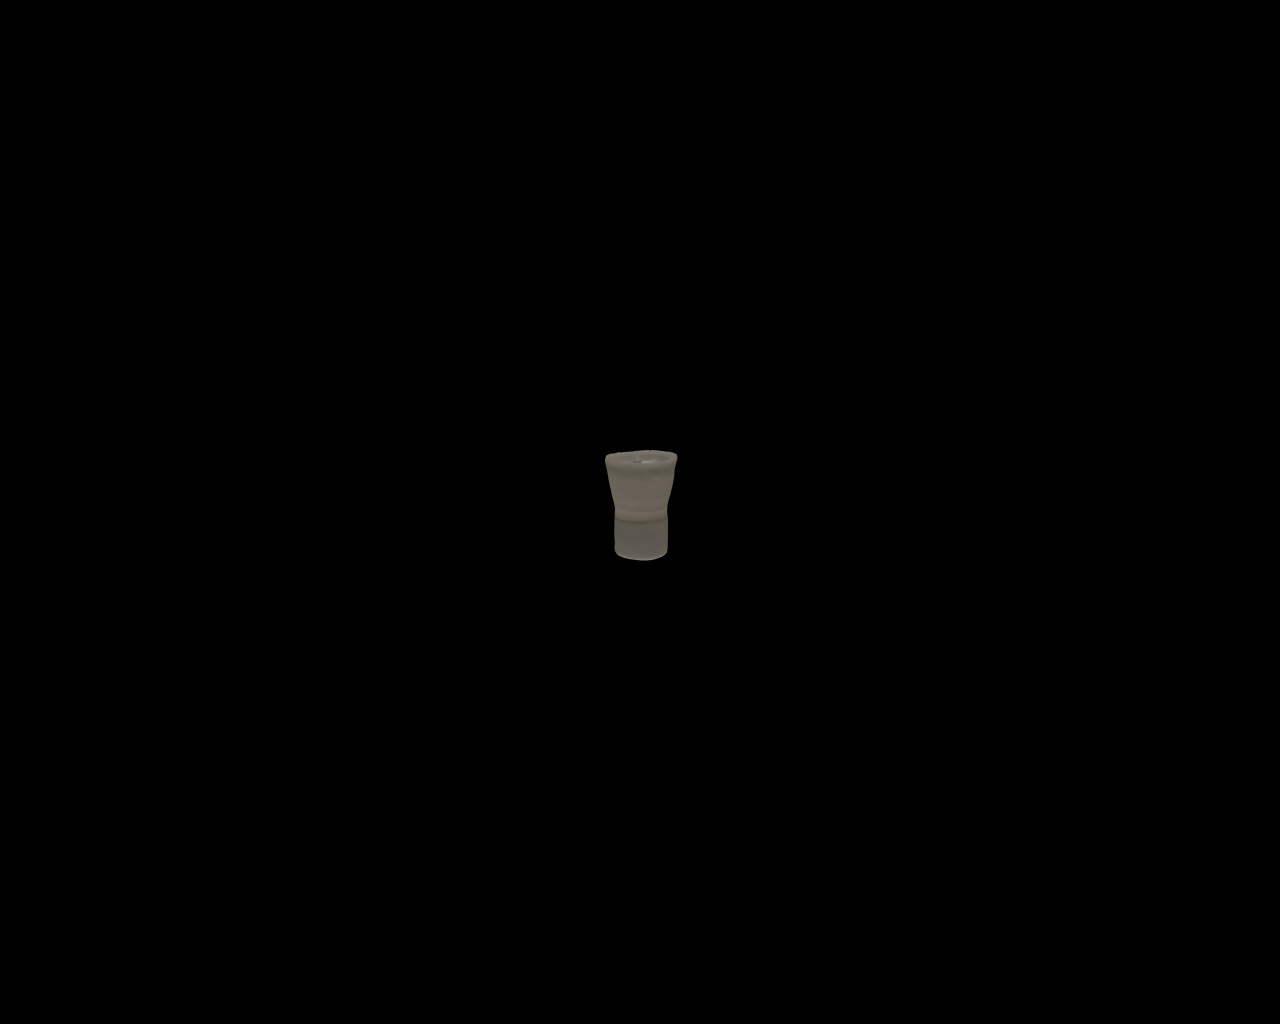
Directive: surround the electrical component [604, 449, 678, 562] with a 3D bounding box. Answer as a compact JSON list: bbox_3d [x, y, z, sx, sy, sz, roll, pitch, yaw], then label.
[{"bbox_3d":[0.001,-0.003,0.650,0.044,0.065,0.044,0,14,0],"label":"electrical component"}]
